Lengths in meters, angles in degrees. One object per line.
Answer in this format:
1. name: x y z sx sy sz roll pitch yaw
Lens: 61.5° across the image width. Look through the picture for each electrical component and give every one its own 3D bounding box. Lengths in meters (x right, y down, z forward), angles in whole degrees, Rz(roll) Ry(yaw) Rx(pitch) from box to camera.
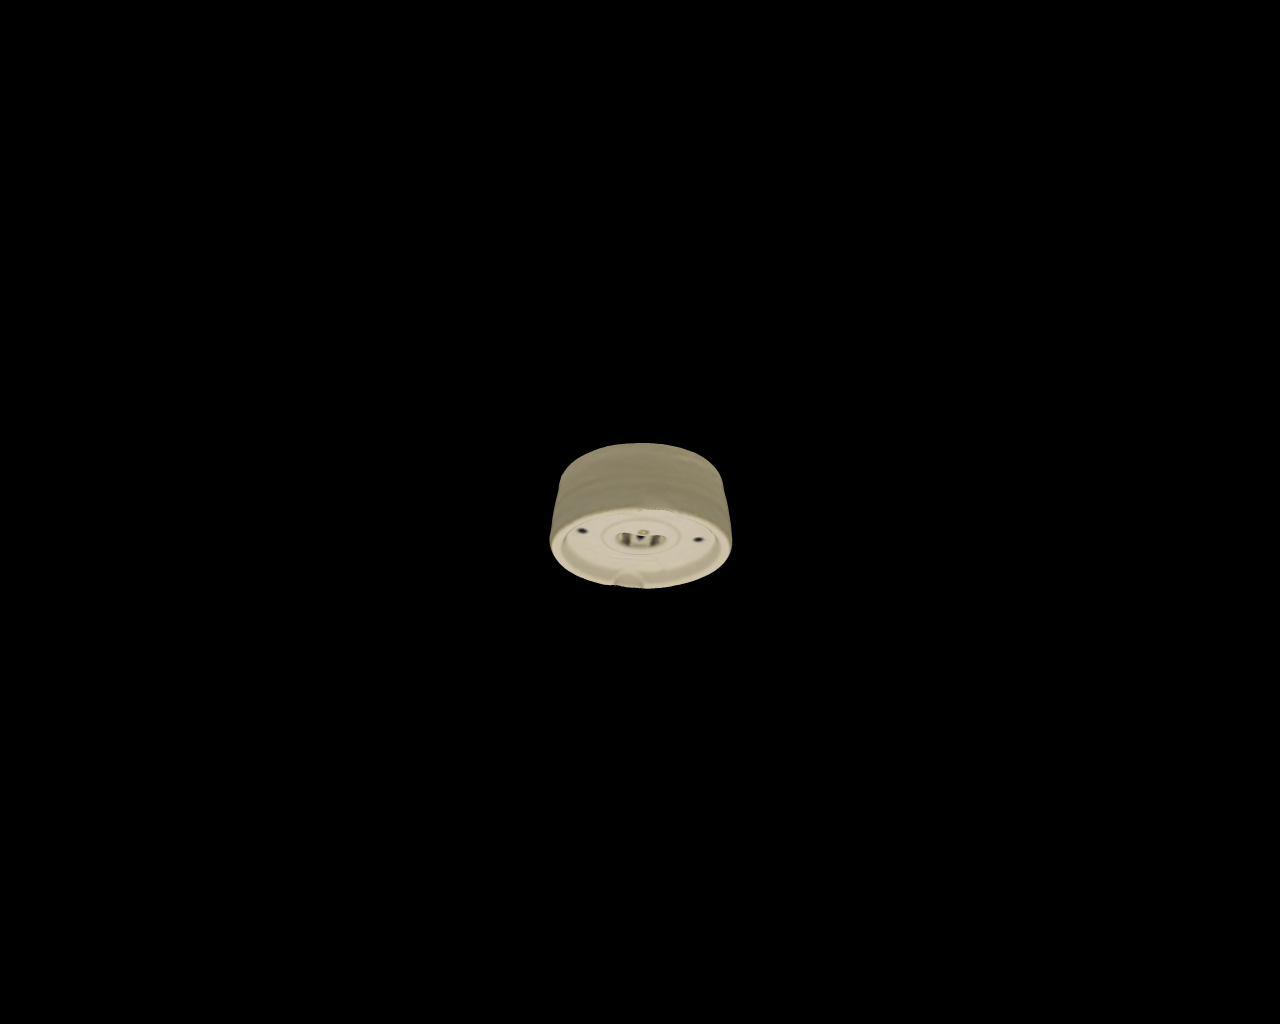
1. electrical component: 0.001 -0.003 0.650 0.108 0.060 0.108 0 -29 0
